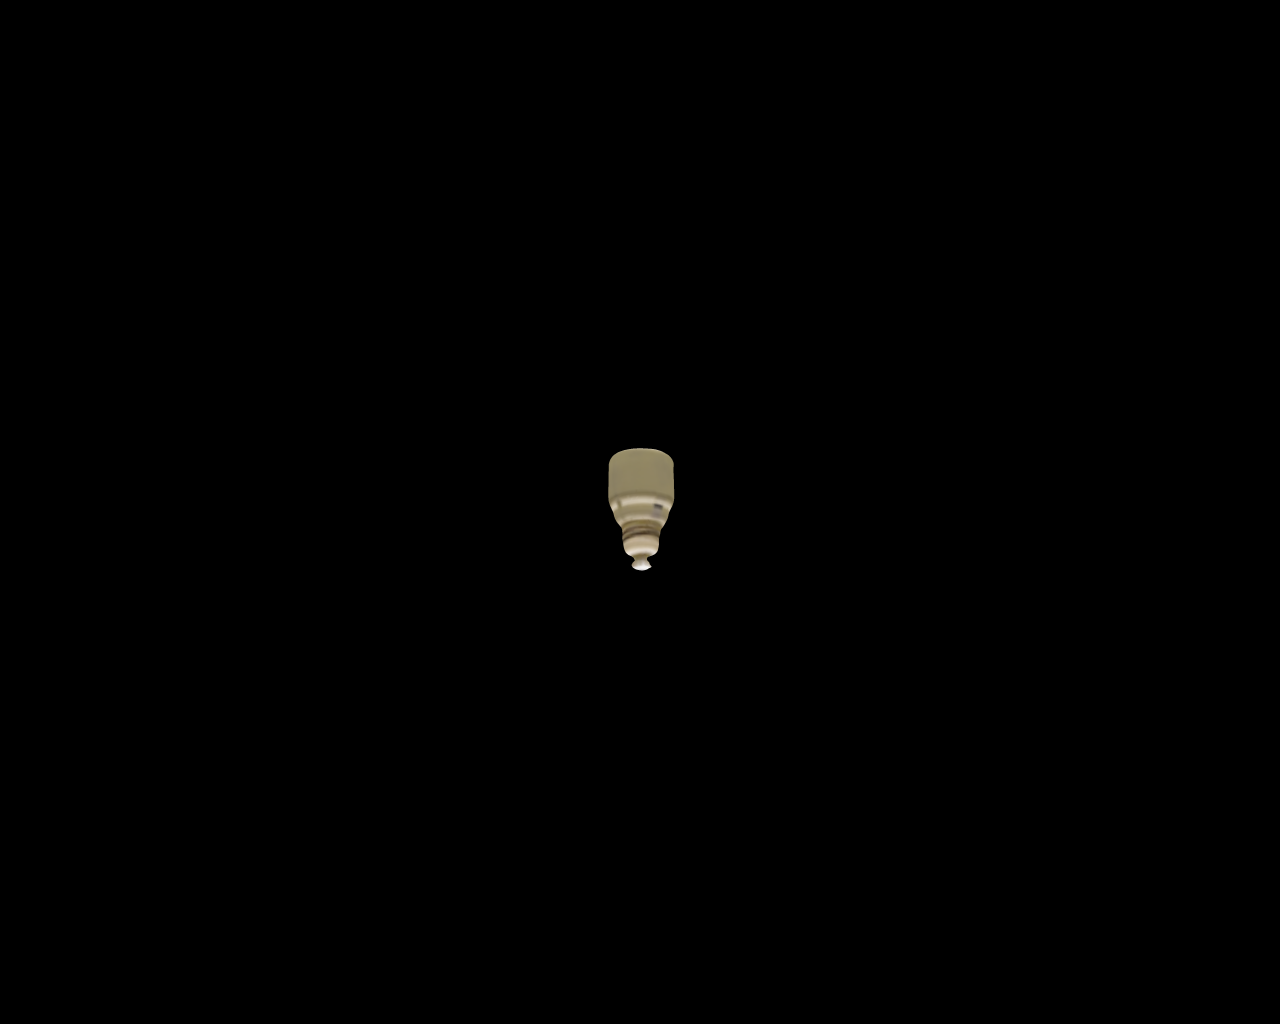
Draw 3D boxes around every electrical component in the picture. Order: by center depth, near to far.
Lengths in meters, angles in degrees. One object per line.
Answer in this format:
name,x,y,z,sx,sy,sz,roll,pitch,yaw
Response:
electrical component,0.001,-0.003,0.650,0.040,0.078,0.040,0,-18,0
